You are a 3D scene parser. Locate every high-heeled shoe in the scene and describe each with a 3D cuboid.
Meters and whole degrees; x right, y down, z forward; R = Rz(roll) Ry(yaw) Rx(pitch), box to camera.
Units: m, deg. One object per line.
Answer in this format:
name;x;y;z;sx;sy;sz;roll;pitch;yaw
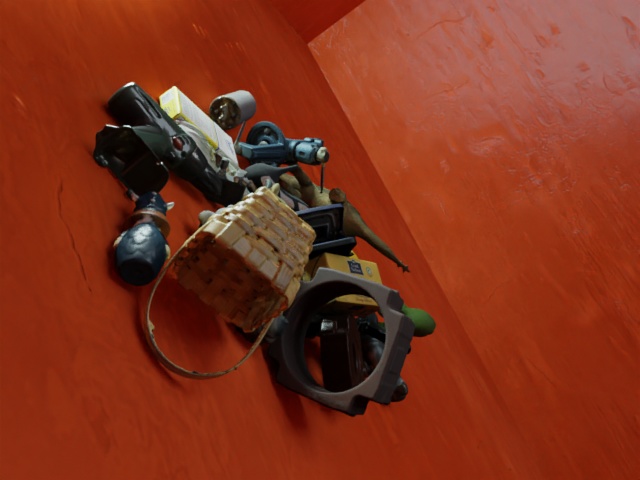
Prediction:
high-heeled shoe;-0.099;-0.066;1.214;0.086;0.145;0.248;48;-26;51

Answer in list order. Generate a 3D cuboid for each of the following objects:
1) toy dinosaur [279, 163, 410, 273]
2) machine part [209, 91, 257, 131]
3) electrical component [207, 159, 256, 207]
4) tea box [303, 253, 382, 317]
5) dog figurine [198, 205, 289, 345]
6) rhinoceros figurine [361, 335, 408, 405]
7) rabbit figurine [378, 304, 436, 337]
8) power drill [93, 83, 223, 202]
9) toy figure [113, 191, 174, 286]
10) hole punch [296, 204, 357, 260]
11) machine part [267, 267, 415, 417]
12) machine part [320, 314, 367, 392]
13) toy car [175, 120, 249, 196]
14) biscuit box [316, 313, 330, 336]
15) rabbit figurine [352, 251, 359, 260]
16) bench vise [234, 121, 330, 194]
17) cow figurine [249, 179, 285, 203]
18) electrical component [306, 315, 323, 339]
toy dinosaur;0.038;-0.070;1.378;0.472;0.105;0.198;42;4;17
machine part;-0.205;-0.311;1.285;0.079;0.079;0.243;54;15;-13
electrical component;-0.163;-0.087;0.974;0.078;0.102;0.045;25;24;-16
tea box;0.048;0.088;1.019;0.169;0.068;0.098;11;58;-49
dog figurine;-0.126;0.055;0.840;0.172;0.121;0.190;17;50;-14
rhinoceros figurine;0.142;0.279;1.228;0.190;0.073;0.112;62;18;13
rabbit figurine;0.196;0.216;1.328;0.159;0.170;0.121;59;16;-1
power drill;-0.245;-0.132;0.832;0.232;0.086;0.207;51;21;-18
toy figure;-0.227;-0.007;0.694;0.064;0.058;0.155;41;22;-33
hole punch;-0.002;-0.003;1.017;0.115;0.142;0.092;116;-44;-63
machine part;0.034;0.158;0.849;0.087;0.202;0.201;41;68;-61
machine part;0.044;0.217;0.972;0.179;0.056;0.179;-9;90;-78
toy car;-0.207;-0.145;1.009;0.201;0.056;0.074;45;21;-40
biscuit box;-0.005;0.145;1.065;0.202;0.059;0.063;34;28;-55
rabbit figurine;-0.018;0.057;1.145;0.173;0.122;0.162;41;24;-3
bench vise;-0.103;-0.203;1.237;0.224;0.128;0.240;29;23;28
cow figurine;-0.111;-0.046;1.073;0.127;0.085;0.195;62;16;-8
electrical component;-0.023;0.158;0.981;0.094;0.063;0.021;38;26;-52
